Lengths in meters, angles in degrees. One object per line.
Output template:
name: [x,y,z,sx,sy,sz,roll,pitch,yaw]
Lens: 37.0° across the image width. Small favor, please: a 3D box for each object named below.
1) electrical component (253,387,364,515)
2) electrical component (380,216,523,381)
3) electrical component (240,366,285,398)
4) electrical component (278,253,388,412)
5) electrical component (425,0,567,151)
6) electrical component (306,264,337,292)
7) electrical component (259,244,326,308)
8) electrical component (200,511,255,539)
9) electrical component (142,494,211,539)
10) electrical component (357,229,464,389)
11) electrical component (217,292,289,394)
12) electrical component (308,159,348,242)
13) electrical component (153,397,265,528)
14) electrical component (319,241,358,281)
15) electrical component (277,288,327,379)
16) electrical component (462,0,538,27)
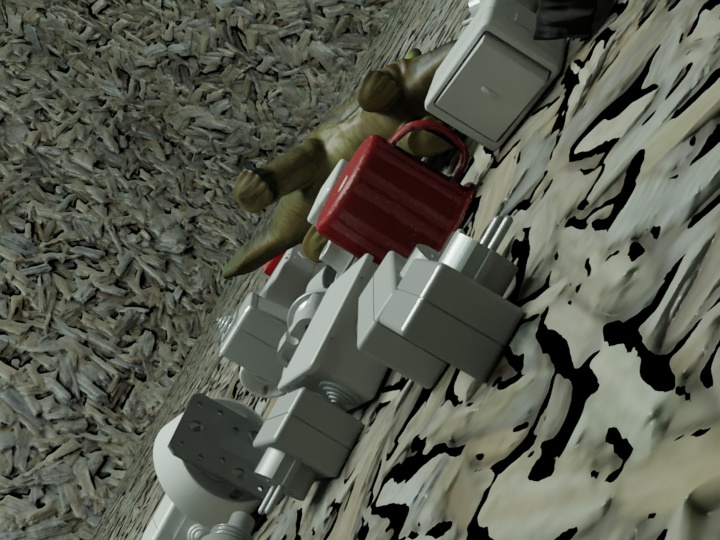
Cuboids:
electrical component: [-0.043,0.122,0.688,0.076,0.047,0.066,-61,9,-19]
electrical component: [0.052,0.007,0.528,0.076,0.047,0.066,-60,8,-2]
electrical component: [-0.088,0.091,1.044,0.055,0.055,0.047,-54,14,35]
electrical component: [-0.006,0.047,0.727,0.099,0.048,0.100,-63,9,-23]
electrical component: [0.088,-0.129,0.735,0.096,0.062,0.061,-53,11,39]
electrical component: [-0.024,0.021,0.947,0.043,0.043,0.081,-63,9,-23]
electrical component: [-0.072,0.028,1.139,0.096,0.061,0.061,-57,9,17]
electrical component: [-0.091,0.195,0.737,0.043,0.043,0.062,-52,9,42]
electrical component: [-0.138,0.218,0.868,0.061,0.062,0.096,-62,9,-12]
electrical component: [0.038,0.011,0.602,0.075,0.047,0.083,-57,9,15]
electrical component: [-0.081,0.060,0.961,0.061,0.096,0.061,-58,9,7]
electrical component: [-0.001,-0.030,0.848,0.075,0.083,0.047,-53,10,37]
electrical component: [-0.112,0.150,0.839,0.064,0.099,0.099,-45,16,40]
electrical component: [0.000,0.000,0.810,0.043,0.062,0.043,-57,8,13]
electrical component: [-0.030,0.050,0.833,0.078,0.058,0.057,-56,12,25]
electrical component: [0.119,-0.228,0.911,0.079,0.044,0.077,-15,40,46]
